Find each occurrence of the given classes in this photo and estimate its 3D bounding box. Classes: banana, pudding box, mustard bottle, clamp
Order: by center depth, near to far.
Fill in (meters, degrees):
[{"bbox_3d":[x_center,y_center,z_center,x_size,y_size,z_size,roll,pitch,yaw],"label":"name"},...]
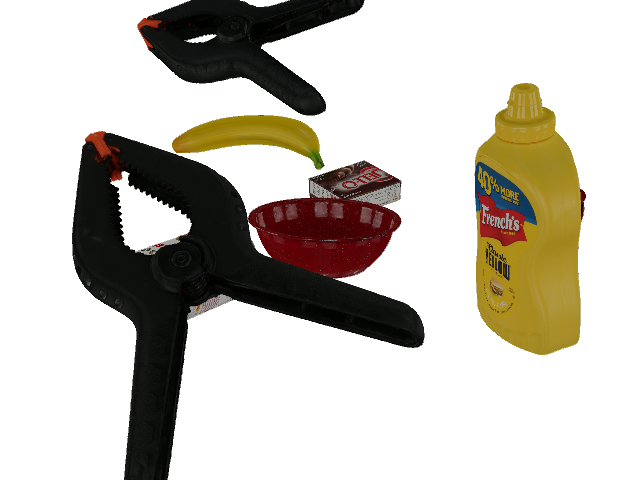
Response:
[{"bbox_3d":[-0.057,0.017,0.553,0.164,0.210,0.036,-25,-29,-11],"label":"clamp"},{"bbox_3d":[0.147,-0.020,0.765,0.058,0.192,0.096,-15,29,-17],"label":"mustard bottle"},{"bbox_3d":[-0.052,-0.157,0.807,0.172,0.120,0.039,17,-34,20],"label":"clamp"},{"bbox_3d":[-0.084,-0.128,1.319,0.198,0.037,0.069,6,40,16],"label":"banana"},{"bbox_3d":[0.052,-0.078,1.615,0.113,0.039,0.090,-22,35,-30],"label":"pudding box"}]

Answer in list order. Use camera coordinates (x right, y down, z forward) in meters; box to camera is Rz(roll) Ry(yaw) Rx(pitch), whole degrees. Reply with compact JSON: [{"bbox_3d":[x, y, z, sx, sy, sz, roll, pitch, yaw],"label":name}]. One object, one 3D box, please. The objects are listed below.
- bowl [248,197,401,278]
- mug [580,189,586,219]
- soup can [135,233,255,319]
[{"bbox_3d":[0.004,0.001,1.127,0.162,0.055,0.162,1,17,0],"label":"bowl"},{"bbox_3d":[0.269,-0.020,1.254,0.117,0.081,0.093,-23,30,-38],"label":"mug"},{"bbox_3d":[-0.110,0.029,0.888,0.069,0.068,0.102,0,15,43],"label":"soup can"}]
